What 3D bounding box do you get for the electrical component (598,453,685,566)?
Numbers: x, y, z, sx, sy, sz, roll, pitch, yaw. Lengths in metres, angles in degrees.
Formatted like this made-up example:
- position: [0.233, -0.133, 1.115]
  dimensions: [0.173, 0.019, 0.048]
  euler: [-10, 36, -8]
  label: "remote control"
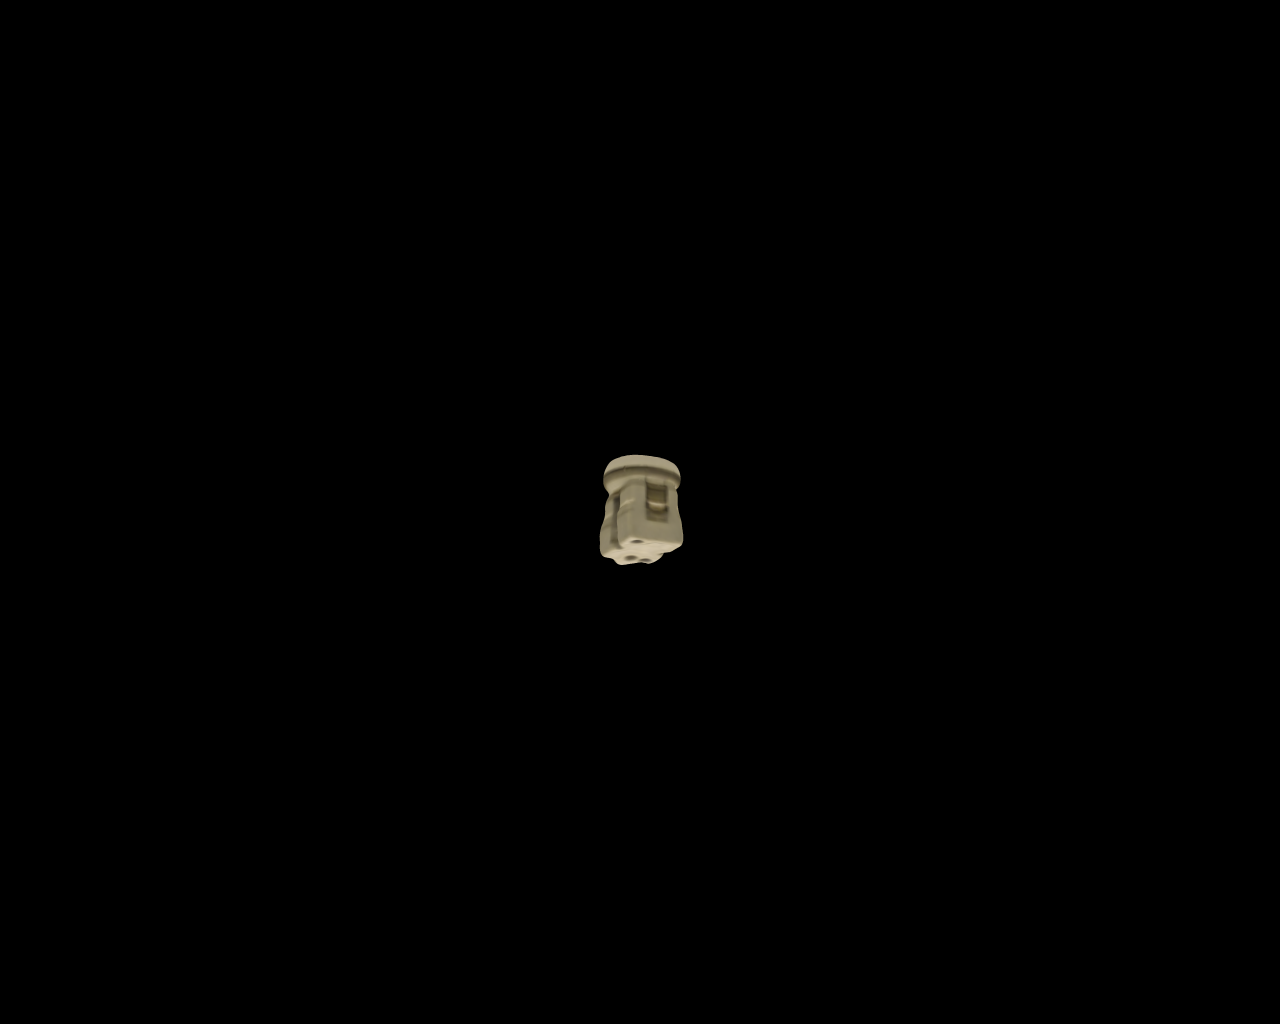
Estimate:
- position: [0.001, -0.003, 0.650]
  dimensions: [0.048, 0.055, 0.066]
  euler: [10, -23, -26]
  label: "electrical component"
